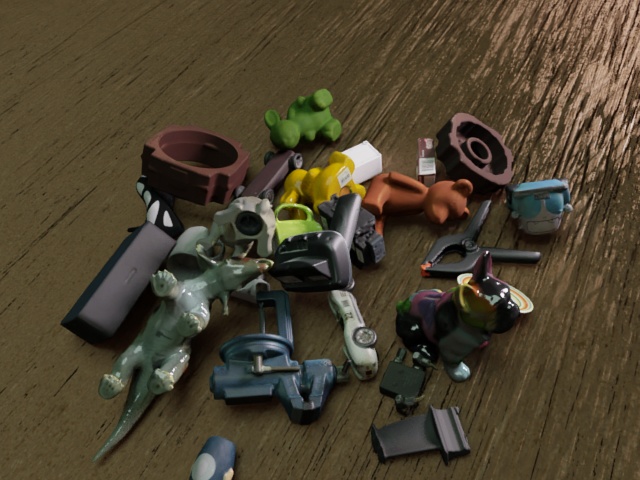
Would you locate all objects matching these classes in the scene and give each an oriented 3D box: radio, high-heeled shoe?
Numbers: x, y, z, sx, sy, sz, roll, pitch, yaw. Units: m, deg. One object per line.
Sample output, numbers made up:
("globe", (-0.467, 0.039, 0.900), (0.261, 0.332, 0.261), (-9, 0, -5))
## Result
("radio", (-0.376, 0.080, 1.003), (0.131, 0.073, 0.229), (-25, 30, 46))
("high-heeled shoe", (-0.323, -0.093, 1.158), (0.145, 0.086, 0.249), (-5, 48, 23))

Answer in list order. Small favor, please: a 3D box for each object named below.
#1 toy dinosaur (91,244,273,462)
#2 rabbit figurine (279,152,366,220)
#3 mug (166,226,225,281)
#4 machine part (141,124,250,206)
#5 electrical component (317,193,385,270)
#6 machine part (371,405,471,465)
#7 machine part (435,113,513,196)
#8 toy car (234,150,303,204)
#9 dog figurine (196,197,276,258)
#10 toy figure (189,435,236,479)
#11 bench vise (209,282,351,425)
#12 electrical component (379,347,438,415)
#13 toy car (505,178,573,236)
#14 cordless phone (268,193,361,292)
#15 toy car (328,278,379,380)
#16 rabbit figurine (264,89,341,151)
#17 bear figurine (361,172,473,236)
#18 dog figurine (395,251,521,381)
("toy dinosaur", (-0.247, 0.161, 0.899), (0.131, 0.192, 0.404), (37, 95, 5))
("rabbit figurine", (-0.013, -0.097, 1.128), (0.173, 0.121, 0.162), (20, 63, 42))
("mug", (-0.241, 0.019, 1.067), (0.110, 0.080, 0.107), (-12, 38, 12))
("machine part", (-0.271, -0.165, 1.179), (0.201, 0.087, 0.201), (20, 34, 2))
("electrical component", (0.064, -0.011, 1.016), (0.058, 0.114, 0.134), (-39, 54, -17))
("machine part", (0.145, 0.290, 0.789), (0.139, 0.039, 0.084), (-9, 53, 0))
("machine part", (0.317, -0.175, 1.105), (0.179, 0.056, 0.179), (15, 54, -22))
("toy car", (-0.113, -0.134, 1.197), (0.089, 0.053, 0.202), (10, 47, 24))
("dog figurine", (-0.136, -0.046, 1.032), (0.172, 0.121, 0.191), (-31, 21, 22))
("toy figure", (-0.169, 0.363, 0.769), (0.064, 0.057, 0.154), (-25, 36, 43))
("bench vise", (-0.067, 0.172, 0.877), (0.224, 0.128, 0.241), (-9, 53, 1))
("electrical component", (0.138, 0.220, 0.845), (0.078, 0.045, 0.102), (22, 56, 25))
("toy car", (0.401, -0.059, 1.002), (0.109, 0.161, 0.102), (-6, 91, 11))
("cordless phone", (-0.002, -0.002, 0.940), (0.147, 0.088, 0.184), (-9, 52, 40))
("toy car", (0.052, 0.139, 0.912), (0.056, 0.073, 0.202), (-17, 48, -5))
("rabbit figurine", (-0.061, -0.271, 1.253), (0.159, 0.121, 0.170), (12, 39, 37))
("bear figurine", (0.188, -0.061, 1.041), (0.196, 0.120, 0.132), (14, 56, 14))
("dog figurine", (0.204, 0.102, 0.824), (0.192, 0.219, 0.108), (31, 57, 30))
